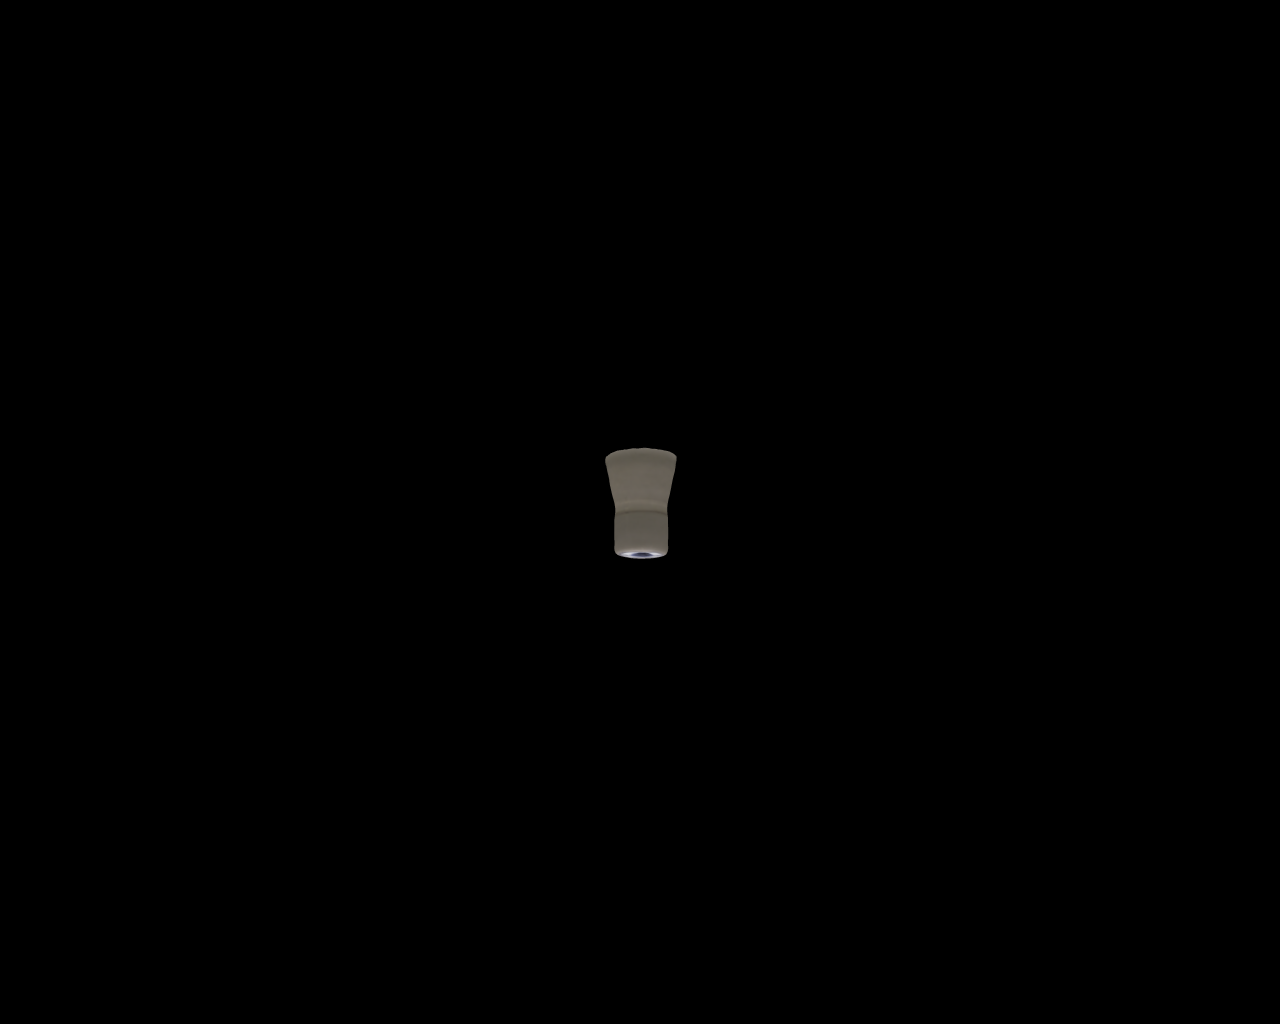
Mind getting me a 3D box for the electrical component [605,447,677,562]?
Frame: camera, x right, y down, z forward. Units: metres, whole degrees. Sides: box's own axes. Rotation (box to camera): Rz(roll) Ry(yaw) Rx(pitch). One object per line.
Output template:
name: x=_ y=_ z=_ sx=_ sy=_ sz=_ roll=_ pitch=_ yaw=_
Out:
electrical component: x=0.001 y=-0.003 z=0.650 sx=0.044 sy=0.065 sz=0.044 roll=0 pitch=-11 yaw=0
